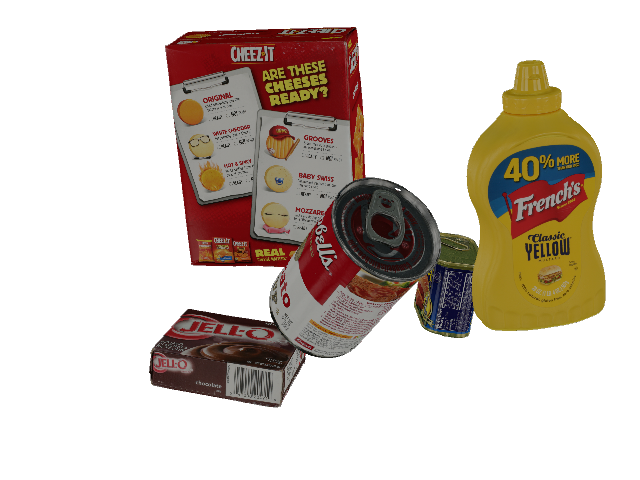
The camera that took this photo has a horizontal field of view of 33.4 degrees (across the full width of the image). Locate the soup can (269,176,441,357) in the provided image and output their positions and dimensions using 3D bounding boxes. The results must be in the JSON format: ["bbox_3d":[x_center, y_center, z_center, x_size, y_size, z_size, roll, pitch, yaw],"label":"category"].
[{"bbox_3d":[0.018,0.019,0.634,0.068,0.068,0.102,0,-31,-27],"label":"soup can"}]

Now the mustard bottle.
[{"bbox_3d":[0.155,-0.033,0.771,0.096,0.191,0.058,-8,18,-5],"label":"mustard bottle"}]

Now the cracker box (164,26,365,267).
[{"bbox_3d":[-0.044,-0.083,0.980,0.164,0.214,0.072,1,23,11],"label":"cracker box"}]

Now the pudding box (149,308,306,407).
[{"bbox_3d":[-0.074,0.096,0.890,0.113,0.039,0.090,10,21,9],"label":"pudding box"}]

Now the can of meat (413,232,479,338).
[{"bbox_3d":[0.135,0.047,1.140,0.057,0.084,0.102,7,18,-5],"label":"can of meat"}]
